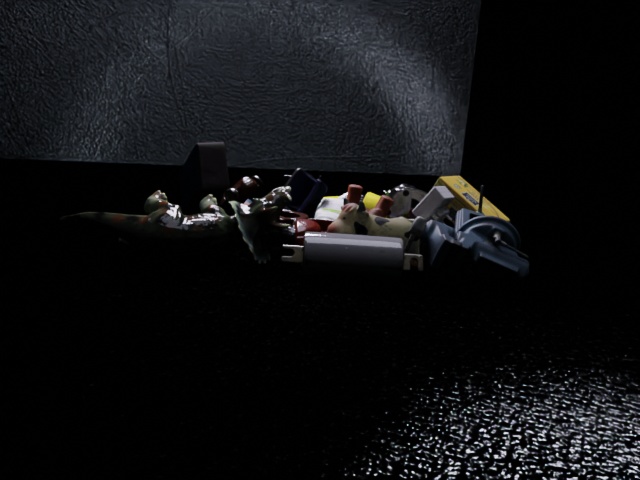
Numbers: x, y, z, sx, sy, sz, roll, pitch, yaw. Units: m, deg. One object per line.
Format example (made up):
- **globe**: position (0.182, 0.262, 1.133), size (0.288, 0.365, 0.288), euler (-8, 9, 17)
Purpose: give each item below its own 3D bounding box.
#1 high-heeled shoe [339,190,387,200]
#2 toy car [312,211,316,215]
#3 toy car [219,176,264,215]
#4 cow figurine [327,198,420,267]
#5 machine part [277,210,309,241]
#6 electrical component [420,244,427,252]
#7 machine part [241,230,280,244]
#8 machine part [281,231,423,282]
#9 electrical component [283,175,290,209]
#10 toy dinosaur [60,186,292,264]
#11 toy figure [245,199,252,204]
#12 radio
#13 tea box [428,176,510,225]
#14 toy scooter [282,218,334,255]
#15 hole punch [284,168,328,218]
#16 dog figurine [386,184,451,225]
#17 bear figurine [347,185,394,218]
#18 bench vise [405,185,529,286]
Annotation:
- **high-heeled shoe**: position (0.152, -0.082, 1.605), size (0.249, 0.086, 0.145), euler (-19, 50, -19)
- **toy car**: position (-0.025, -0.094, 1.557), size (0.202, 0.056, 0.073), euler (7, 12, 14)
- **toy car**: position (-0.205, -0.091, 1.258), size (0.089, 0.053, 0.202), euler (-38, 2, -36)
- **cow figurine**: position (0.103, -0.012, 1.013), size (0.195, 0.127, 0.086), euler (1, 9, -28)
- **machine part**: position (-0.112, -0.037, 1.245), size (0.179, 0.056, 0.179), euler (5, 11, -1)
- **electrical component**: position (0.230, -0.012, 1.235), size (0.115, 0.058, 0.134), euler (3, 11, -16)
- **machine part**: position (-0.132, -0.024, 1.111), size (0.039, 0.084, 0.139), euler (25, -7, -38)
- **machine part**: position (0.055, 0.028, 0.919), size (0.243, 0.079, 0.079), euler (3, 11, 1)
- **electrical component**: position (-0.093, -0.120, 1.506), size (0.075, 0.119, 0.048), euler (9, 11, 11)
- **toy dinosaur**: position (-0.242, -0.016, 0.964), size (0.405, 0.131, 0.192), euler (-8, 15, -23)
- **toy figure**: position (-0.188, -0.073, 1.394), size (0.064, 0.057, 0.155), euler (-6, 19, -16)
- **radio**: position (-0.297, -0.147, 1.362), size (0.073, 0.131, 0.229), euler (-4, -12, -26)
- **tea box**: position (0.341, -0.072, 1.243), size (0.098, 0.068, 0.170), euler (-11, 52, -48)
- **toy scooter**: position (-0.009, -0.007, 1.084), size (0.135, 0.075, 0.184), euler (3, 7, -2)
- **hole punch**: position (-0.031, -0.113, 1.426), size (0.092, 0.142, 0.115), euler (32, 1, 36)
- **dog figurine**: position (0.258, -0.077, 1.415), size (0.192, 0.108, 0.219), euler (27, 10, 4)
- **bear figurine**: position (0.109, -0.047, 1.194), size (0.120, 0.132, 0.196), euler (19, 3, -7)
- **bench vise**: position (0.275, -0.005, 1.003), size (0.224, 0.128, 0.241), euler (14, 30, 9)
